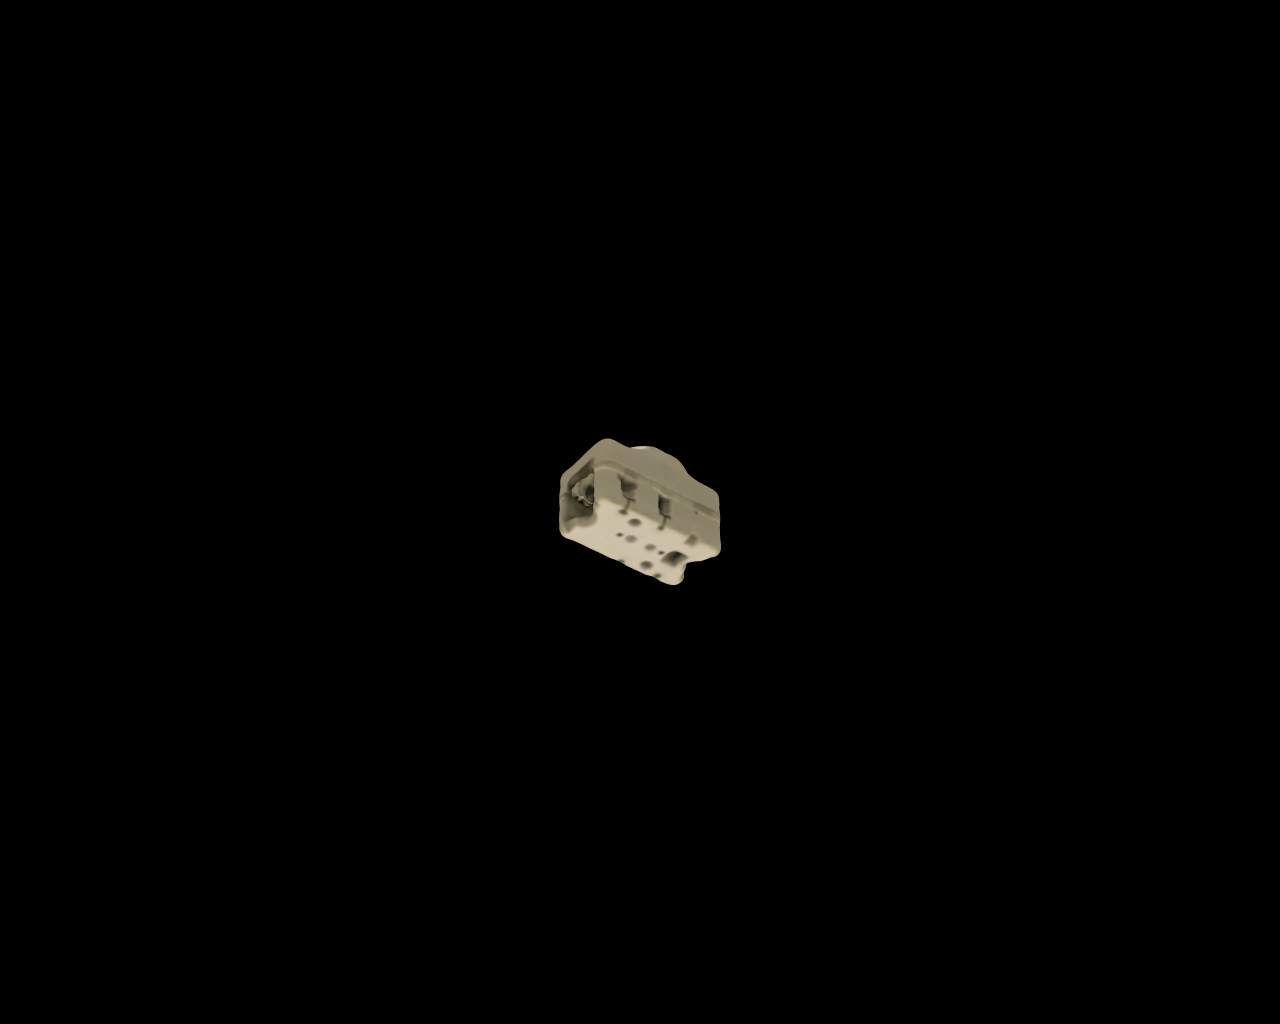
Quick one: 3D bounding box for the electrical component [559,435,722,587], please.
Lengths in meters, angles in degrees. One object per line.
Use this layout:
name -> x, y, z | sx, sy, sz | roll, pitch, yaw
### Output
electrical component -> 0.001, -0.003, 0.650 | 0.089, 0.056, 0.050 | 25, -45, -28
